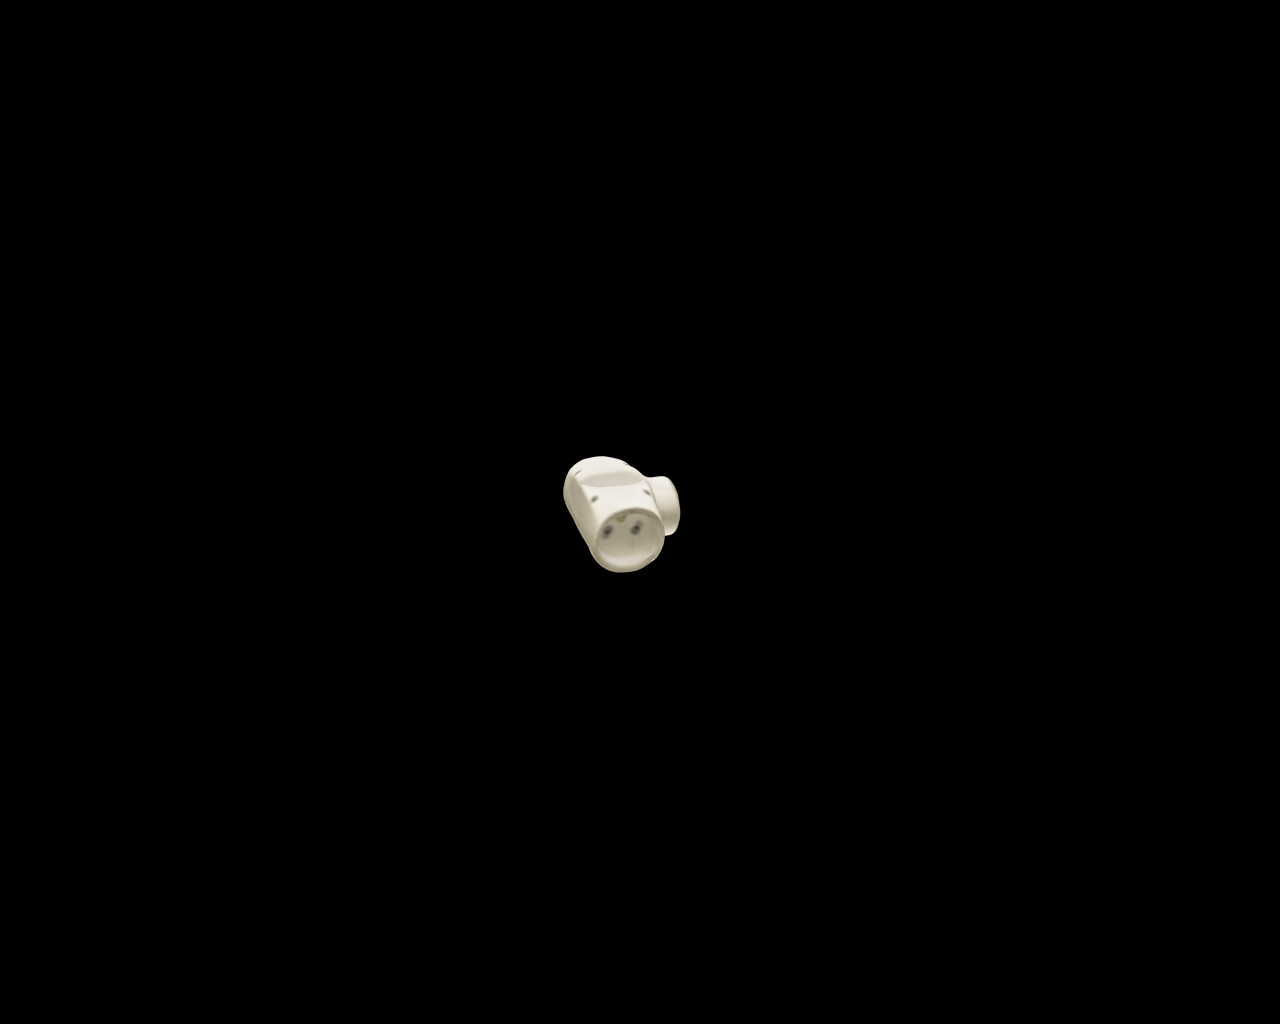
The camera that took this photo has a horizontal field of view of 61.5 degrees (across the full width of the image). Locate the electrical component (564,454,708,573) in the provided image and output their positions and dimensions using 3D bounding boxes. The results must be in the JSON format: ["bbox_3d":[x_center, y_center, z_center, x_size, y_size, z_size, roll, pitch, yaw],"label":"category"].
[{"bbox_3d":[0.001,-0.003,0.650,0.079,0.043,0.077,-7,27,-14],"label":"electrical component"}]
